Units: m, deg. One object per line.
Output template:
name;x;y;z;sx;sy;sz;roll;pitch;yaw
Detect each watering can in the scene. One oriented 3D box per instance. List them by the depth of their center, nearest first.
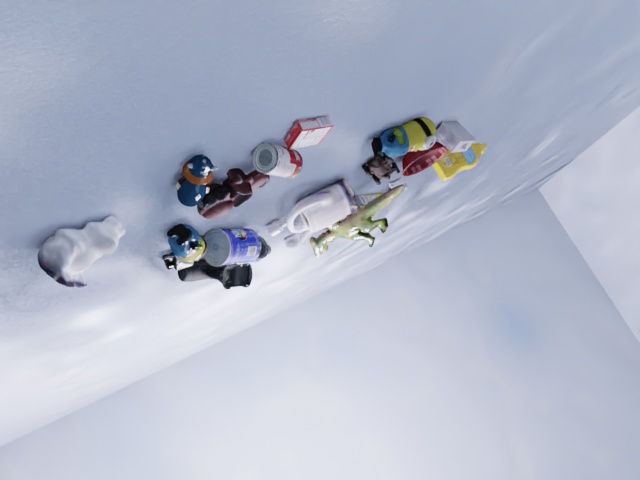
watering can;0.005;-0.079;1.576;0.225;0.105;0.343;-27;165;-5

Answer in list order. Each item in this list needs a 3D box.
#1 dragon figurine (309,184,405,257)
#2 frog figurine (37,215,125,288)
dragon figurine;0.087;-0.072;1.710;0.242;0.125;0.401;6;140;-25
frog figurine;-0.483;0.009;1.045;0.161;0.123;0.135;-62;160;-11
